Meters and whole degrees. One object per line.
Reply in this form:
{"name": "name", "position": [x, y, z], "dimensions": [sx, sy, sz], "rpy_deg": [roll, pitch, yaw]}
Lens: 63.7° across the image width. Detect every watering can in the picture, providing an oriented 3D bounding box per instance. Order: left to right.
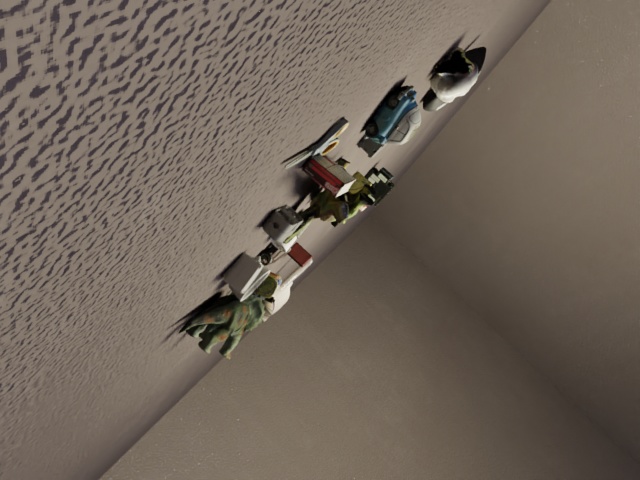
{"name": "watering can", "position": [-0.172, 0.210, 2.069], "dimensions": [0.342, 0.104, 0.227], "rpy_deg": [-49, 173, 30]}

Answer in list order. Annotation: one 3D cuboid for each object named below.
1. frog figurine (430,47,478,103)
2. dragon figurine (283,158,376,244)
{"name": "frog figurine", "position": [0.370, -0.440, 1.444], "dimensions": [0.156, 0.123, 0.139], "rpy_deg": [84, 29, -68]}
{"name": "dragon figurine", "position": [0.004, -0.062, 1.240], "dimensions": [0.240, 0.122, 0.417], "rpy_deg": [-41, -172, 24]}
